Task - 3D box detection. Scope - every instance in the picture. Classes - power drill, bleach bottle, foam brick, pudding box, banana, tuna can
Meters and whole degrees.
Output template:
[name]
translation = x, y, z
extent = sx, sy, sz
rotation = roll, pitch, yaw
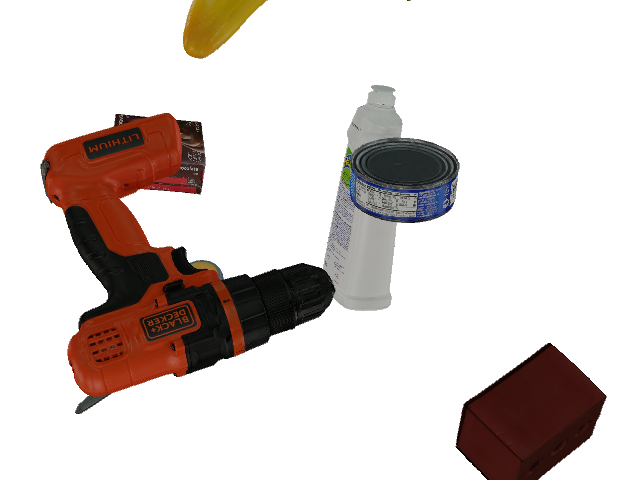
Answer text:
[power drill]
translation = -0.103, 0.002, 0.742
extent = 0.184, 0.188, 0.057
rotation = -17, -29, -17
[bleach bottle]
translation = 0.057, -0.052, 1.236
extent = 0.068, 0.251, 0.103
rotation = -1, 22, -23
[foam brick]
translation = 0.131, 0.114, 0.670
extent = 0.078, 0.053, 0.051
rotation = -31, 55, -25
[pudding box]
translation = -0.163, -0.087, 1.060
extent = 0.090, 0.039, 0.113
rotation = 5, 25, -11
[banana]
translation = -0.015, -0.174, 0.696
extent = 0.197, 0.069, 0.037
rotation = -23, -9, -33
[tuna can]
translation = 0.066, -0.048, 0.844
extent = 0.086, 0.034, 0.086
rotation = 1, 31, -1

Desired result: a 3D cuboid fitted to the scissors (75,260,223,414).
[scissors]
translation = -0.142, 0.075, 0.933
extent = 0.201, 0.016, 0.096
rotation = -24, 52, -26
